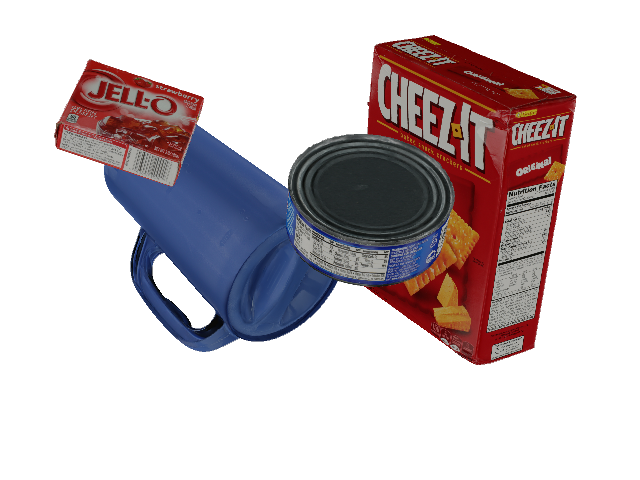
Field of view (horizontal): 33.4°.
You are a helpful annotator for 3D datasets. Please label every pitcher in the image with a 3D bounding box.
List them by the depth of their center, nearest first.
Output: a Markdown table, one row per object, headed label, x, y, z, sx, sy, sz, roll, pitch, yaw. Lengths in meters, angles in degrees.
| label | x | y | z | sx | sy | sz | roll | pitch | yaw |
| --- | --- | --- | --- | --- | --- | --- | --- | --- | --- |
| pitcher | -0.107 | -0.016 | 1.000 | 0.148 | 0.145 | 0.243 | -14 | 41 | -40 |

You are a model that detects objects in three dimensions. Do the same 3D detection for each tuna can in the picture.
| label | x | y | z | sx | sy | sz | roll | pitch | yaw |
| --- | --- | --- | --- | --- | --- | --- | --- | --- | --- |
| tuna can | 0.025 | -0.016 | 0.556 | 0.086 | 0.034 | 0.086 | 3 | 43 | -3 |

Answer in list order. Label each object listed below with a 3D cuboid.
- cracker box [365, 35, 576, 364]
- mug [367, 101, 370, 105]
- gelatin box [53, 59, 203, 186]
| label | x | y | z | sx | sy | sz | roll | pitch | yaw |
| --- | --- | --- | --- | --- | --- | --- | --- | --- | --- |
| cracker box | 0.103 | -0.033 | 0.837 | 0.072 | 0.214 | 0.164 | -15 | 32 | -31 |
| mug | 0.105 | -0.096 | 1.053 | 0.117 | 0.081 | 0.093 | 2 | 15 | 10 |
| gelatin box | -0.135 | -0.085 | 0.758 | 0.089 | 0.073 | 0.030 | 19 | -44 | -7 |
